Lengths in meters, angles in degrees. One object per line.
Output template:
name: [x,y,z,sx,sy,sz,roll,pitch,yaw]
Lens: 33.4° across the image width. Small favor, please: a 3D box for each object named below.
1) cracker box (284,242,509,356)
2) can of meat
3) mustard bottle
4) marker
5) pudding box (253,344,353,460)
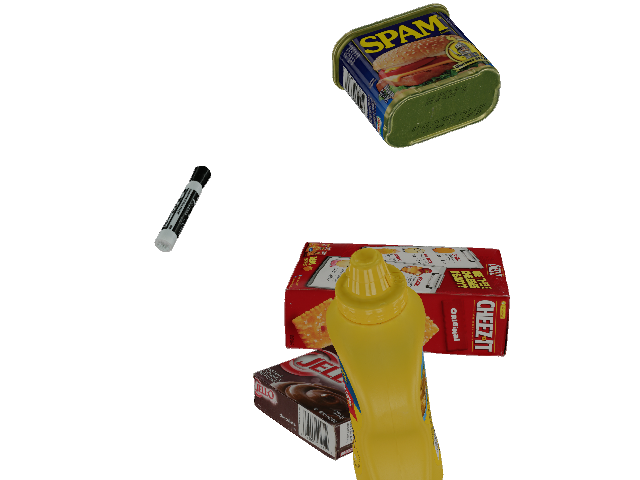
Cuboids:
cracker box: [0.079,0.058,1.089,0.214,0.072,0.164,2,16,6]
can of meat: [0.072,-0.122,0.800,0.102,0.084,0.057,-21,-38,-16]
mustard bottle: [0.039,0.082,0.649,0.058,0.191,0.096,-8,40,3]
marker: [-0.140,-0.035,1.100,0.020,0.020,0.121,0,43,21]
pudding box: [0.010,0.135,0.911,0.089,0.039,0.114,-17,30,-36]
